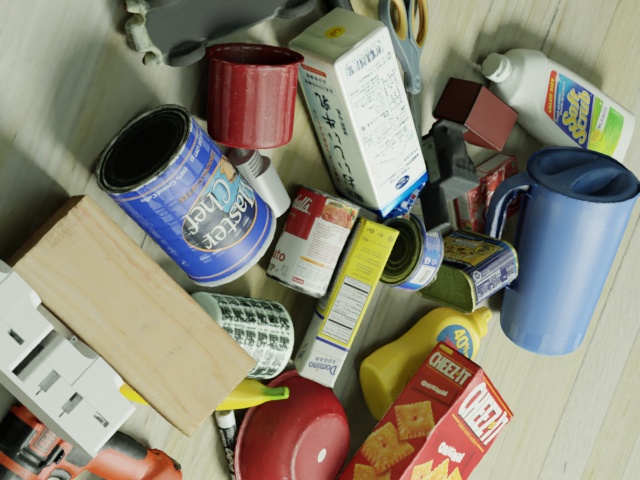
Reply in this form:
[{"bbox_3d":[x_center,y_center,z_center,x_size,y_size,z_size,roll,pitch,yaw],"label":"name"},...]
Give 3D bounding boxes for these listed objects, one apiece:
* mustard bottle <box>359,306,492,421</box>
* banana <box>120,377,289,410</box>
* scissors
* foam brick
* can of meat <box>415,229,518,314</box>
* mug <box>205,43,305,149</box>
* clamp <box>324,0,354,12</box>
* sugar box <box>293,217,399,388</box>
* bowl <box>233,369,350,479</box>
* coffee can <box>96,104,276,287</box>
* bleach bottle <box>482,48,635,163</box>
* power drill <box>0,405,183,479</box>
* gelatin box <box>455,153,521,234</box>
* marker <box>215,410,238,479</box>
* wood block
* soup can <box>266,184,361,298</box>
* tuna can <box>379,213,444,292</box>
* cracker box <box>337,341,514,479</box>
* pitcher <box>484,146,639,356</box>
[{"bbox_3d":[0.135,0.135,1.272,0.191,0.058,0.096,-33,126,-27],"label":"mustard bottle"},{"bbox_3d":[-0.129,0.144,1.051,0.197,0.070,0.037,9,61,-35],"label":"banana"},{"bbox_3d":[0.087,-0.174,1.113,0.096,0.016,0.202,10,82,-54],"label":"scissors"},{"bbox_3d":[0.178,-0.142,1.216,0.078,0.053,0.051,28,86,-43],"label":"foam brick"},{"bbox_3d":[0.166,0.033,1.234,0.083,0.102,0.057,-30,122,-31],"label":"can of meat"},{"bbox_3d":[-0.060,-0.138,1.004,0.117,0.093,0.081,-50,148,-64],"label":"mug"},{"bbox_3d":[-0.006,-0.286,1.022,0.209,0.036,0.165,5,108,-38],"label":"clamp"},{"bbox_3d":[0.026,0.063,1.131,0.048,0.093,0.176,21,91,-5],"label":"sugar box"},{"bbox_3d":[-0.018,0.225,1.163,0.161,0.055,0.162,-17,114,-44],"label":"bowl"},{"bbox_3d":[-0.119,-0.039,0.968,0.102,0.103,0.140,-52,130,-14],"label":"coffee can"},{"bbox_3d":[0.281,-0.158,1.292,0.250,0.068,0.102,21,91,-40],"label":"bleach bottle"},{"bbox_3d":[-0.230,0.226,0.997,0.184,0.057,0.187,-54,131,-12],"label":"power drill"},{"bbox_3d":[0.203,-0.053,1.282,0.089,0.030,0.073,-30,122,-29],"label":"gelatin box"},{"bbox_3d":[-0.091,0.232,1.142,0.020,0.020,0.121,-27,121,-30],"label":"marker"},{"bbox_3d":[-0.166,0.064,0.924,0.090,0.091,0.206,-47,106,-14],"label":"wood block"},{"bbox_3d":[-0.007,0.001,1.100,0.068,0.069,0.102,20,92,-42],"label":"soup can"},{"bbox_3d":[0.093,0.012,1.176,0.033,0.086,0.086,13,96,-41],"label":"tuna can"},{"bbox_3d":[0.122,0.244,1.226,0.213,0.072,0.164,-51,145,-9],"label":"cracker box"},{"bbox_3d":[0.282,0.018,1.293,0.144,0.149,0.243,-37,143,-48],"label":"pitcher"}]
